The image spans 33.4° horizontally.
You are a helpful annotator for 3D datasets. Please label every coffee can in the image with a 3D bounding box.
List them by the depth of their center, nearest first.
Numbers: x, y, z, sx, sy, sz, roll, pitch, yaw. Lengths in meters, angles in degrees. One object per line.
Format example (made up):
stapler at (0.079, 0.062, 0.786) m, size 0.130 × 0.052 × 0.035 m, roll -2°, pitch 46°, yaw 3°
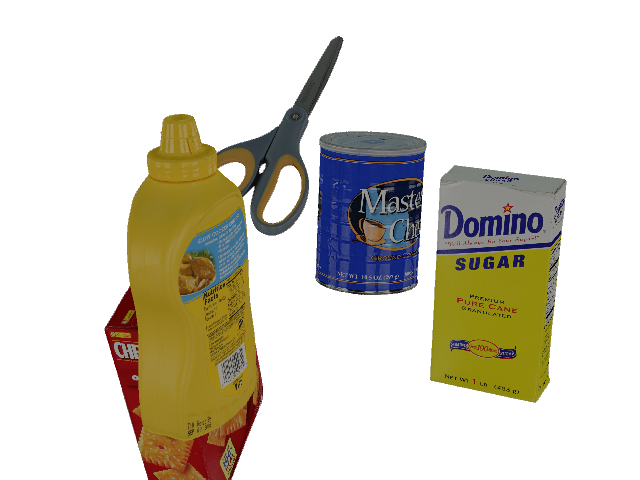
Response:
coffee can at (0.048, -0.029, 1.037) m, size 0.103 × 0.140 × 0.103 m, roll 2°, pitch 15°, yaw -1°

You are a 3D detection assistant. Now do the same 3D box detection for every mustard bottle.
mustard bottle at (-0.079, 0.018, 0.651) m, size 0.058 × 0.192 × 0.096 m, roll 10°, pitch 25°, yaw 26°

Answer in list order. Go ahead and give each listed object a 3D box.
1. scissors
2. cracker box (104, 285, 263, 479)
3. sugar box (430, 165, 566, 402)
scissors at (-0.040, -0.091, 0.854) m, size 0.096 × 0.201 × 0.016 m, roll 4°, pitch -33°, yaw 6°
cracker box at (-0.112, 0.110, 0.960) m, size 0.072 × 0.214 × 0.164 m, roll 3°, pitch 37°, yaw 13°
sugar box at (0.139, 0.034, 0.846) m, size 0.093 × 0.176 × 0.048 m, roll 9°, pitch 23°, yaw 23°
